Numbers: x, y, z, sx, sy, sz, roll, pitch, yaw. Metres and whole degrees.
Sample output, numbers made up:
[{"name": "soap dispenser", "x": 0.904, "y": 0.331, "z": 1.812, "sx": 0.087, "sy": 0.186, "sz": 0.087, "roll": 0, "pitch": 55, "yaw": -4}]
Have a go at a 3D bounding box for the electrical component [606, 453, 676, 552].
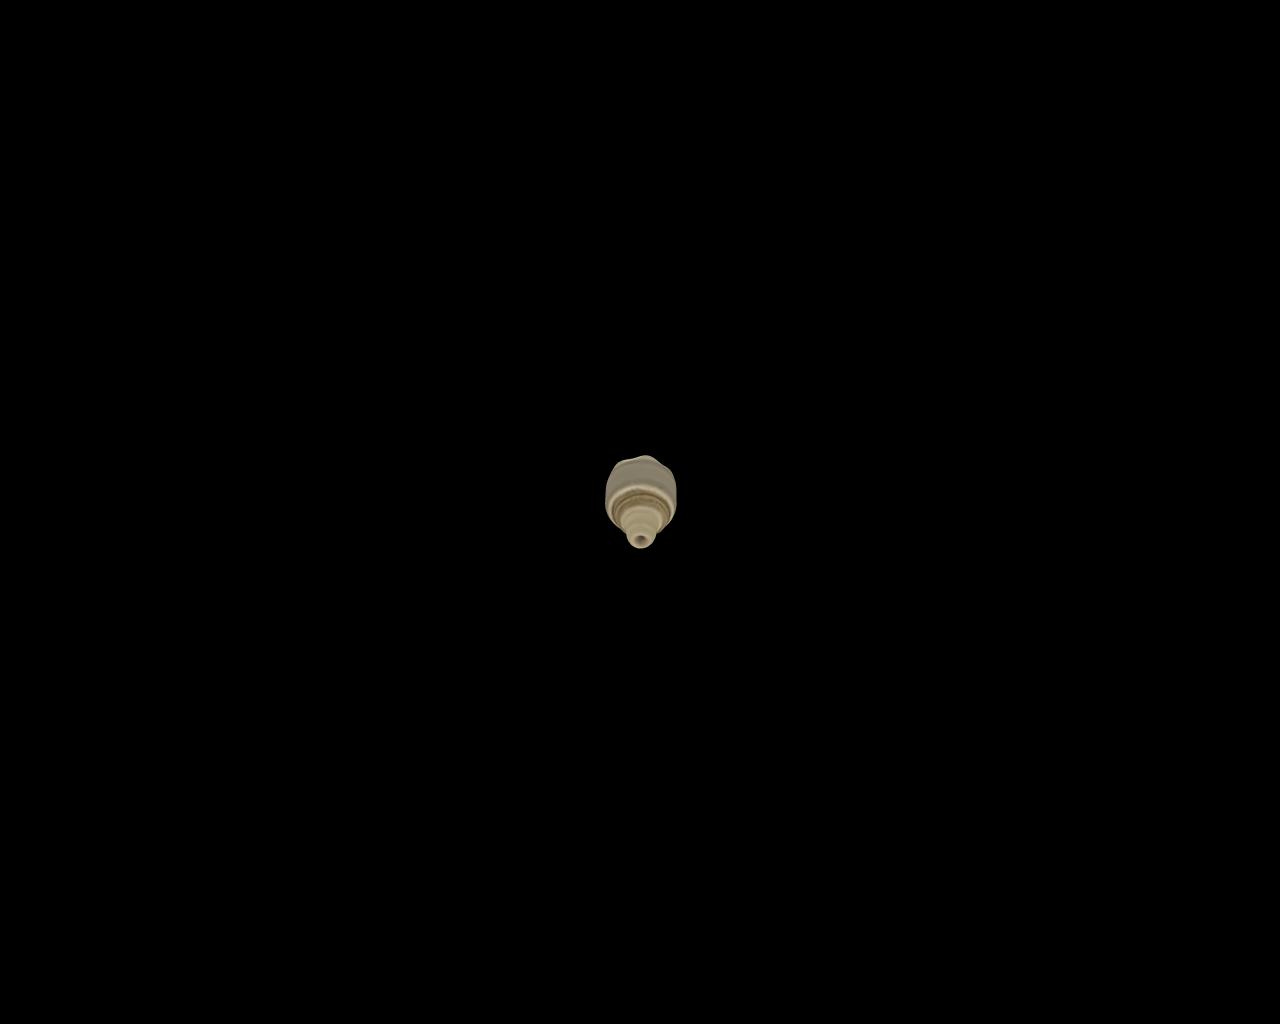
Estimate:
[{"name": "electrical component", "x": 0.001, "y": -0.003, "z": 0.650, "sx": 0.043, "sy": 0.043, "sz": 0.062, "roll": 0, "pitch": 40, "yaw": 0}]
